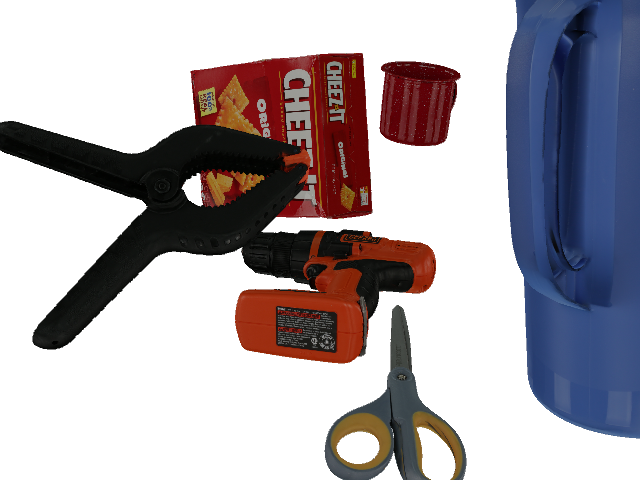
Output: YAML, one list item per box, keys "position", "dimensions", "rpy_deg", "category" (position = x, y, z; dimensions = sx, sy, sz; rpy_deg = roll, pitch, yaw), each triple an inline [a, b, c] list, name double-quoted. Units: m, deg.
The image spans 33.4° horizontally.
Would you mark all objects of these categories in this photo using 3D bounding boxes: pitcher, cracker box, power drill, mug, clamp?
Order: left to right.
- position: [-0.106, -0.017, 0.700]
  dimensions: [0.210, 0.164, 0.036]
  rpy_deg: [-8, -24, -9]
  category: "clamp"
- position: [-0.046, -0.108, 1.130]
  dimensions: [0.071, 0.164, 0.214]
  rpy_deg: [-10, 9, -41]
  category: "cracker box"
- position: [-0.006, 0.038, 0.923]
  dimensions: [0.185, 0.057, 0.187]
  rpy_deg: [3, 21, 18]
  category: "power drill"
- position: [0.121, -0.163, 1.266]
  dimensions: [0.093, 0.081, 0.117]
  rpy_deg: [22, 28, 36]
  category: "mug"
- position: [0.156, -0.024, 0.539]
  dimensions: [0.149, 0.243, 0.145]
  rpy_deg: [-3, 21, -1]
  category: "pitcher"

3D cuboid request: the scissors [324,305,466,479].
- position: [0.037, 0.102, 0.716]
  dimensions: [0.096, 0.016, 0.202]
  rpy_deg: [-2, 30, -13]
  category: "scissors"
